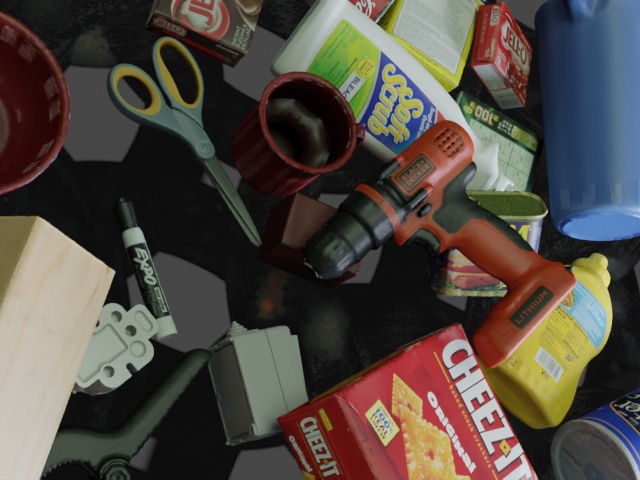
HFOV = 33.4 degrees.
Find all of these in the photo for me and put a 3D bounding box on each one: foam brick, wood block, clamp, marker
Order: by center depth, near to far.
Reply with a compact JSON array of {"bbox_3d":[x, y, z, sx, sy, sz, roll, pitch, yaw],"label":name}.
[{"bbox_3d":[-0.231,0.095,0.730,0.090,0.091,0.206,44,54,-48],"label":"wood block"},{"bbox_3d":[-0.148,0.187,0.797,0.209,0.036,0.164,-17,82,-30],"label":"clamp"},{"bbox_3d":[-0.144,0.022,0.867,0.020,0.020,0.121,-15,80,-31],"label":"marker"},{"bbox_3d":[-0.006,0.001,0.929,0.078,0.053,0.051,23,63,-21],"label":"foam brick"}]

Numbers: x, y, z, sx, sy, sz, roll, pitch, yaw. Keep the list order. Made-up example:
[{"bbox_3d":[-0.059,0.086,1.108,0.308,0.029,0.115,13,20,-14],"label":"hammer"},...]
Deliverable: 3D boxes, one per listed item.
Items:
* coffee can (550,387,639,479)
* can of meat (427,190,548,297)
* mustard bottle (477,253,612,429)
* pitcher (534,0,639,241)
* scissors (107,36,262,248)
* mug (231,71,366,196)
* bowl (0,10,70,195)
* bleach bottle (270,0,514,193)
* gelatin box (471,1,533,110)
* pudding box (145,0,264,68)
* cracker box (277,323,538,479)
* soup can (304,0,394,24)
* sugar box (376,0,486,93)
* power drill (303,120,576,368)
[{"bbox_3d":[0.301,0.194,0.996,0.140,0.103,0.103,-18,82,-32],"label":"coffee can"},{"bbox_3d":[0.150,0.003,0.977,0.102,0.057,0.084,1,116,-4],"label":"can of meat"},{"bbox_3d":[0.229,0.081,1.023,0.096,0.058,0.191,46,58,-9],"label":"mustard bottle"},{"bbox_3d":[0.295,-0.124,1.100,0.149,0.145,0.243,6,73,-13],"label":"pitcher"},{"bbox_3d":[-0.120,-0.080,0.918,0.096,0.016,0.202,-12,79,-29],"label":"scissors"},{"bbox_3d":[-0.016,-0.089,0.937,0.117,0.082,0.093,-5,75,-30],"label":"mug"},{"bbox_3d":[-0.277,-0.100,0.817,0.161,0.055,0.162,9,69,-25],"label":"bowl"},{"bbox_3d":[0.080,-0.121,0.988,0.250,0.068,0.103,36,100,-11],"label":"bleach bottle"},{"bbox_3d":[0.186,-0.187,1.086,0.089,0.030,0.073,41,54,-49],"label":"gelatin box"},{"bbox_3d":[-0.098,-0.224,0.966,0.090,0.039,0.113,22,64,-20],"label":"pudding box"},{"bbox_3d":[0.080,0.174,0.861,0.213,0.072,0.164,-19,82,-55],"label":"cracker box"},{"bbox_3d":[0.016,-0.245,1.018,0.102,0.069,0.068,40,59,-10],"label":"soup can"},{"bbox_3d":[0.115,-0.238,1.083,0.093,0.048,0.176,31,58,-18],"label":"sugar box"},{"bbox_3d":[0.103,0.015,0.888,0.184,0.057,0.187,-42,85,-14],"label":"power drill"}]
